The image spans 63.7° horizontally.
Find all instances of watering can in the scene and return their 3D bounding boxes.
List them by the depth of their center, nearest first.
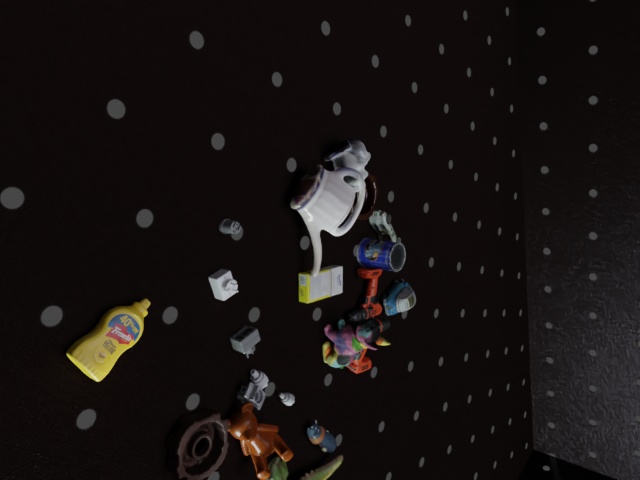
[{"bbox_3d":[0.005,-0.078,1.548,0.222,0.349,0.104,33,-7,-26],"label":"watering can"}]

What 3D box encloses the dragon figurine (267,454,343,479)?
[{"bbox_3d":[-0.080,0.757,1.588,0.121,0.239,0.418,-7,27,40],"label":"dragon figurine"}]

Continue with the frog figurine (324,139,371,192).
[{"bbox_3d":[0.107,-0.239,1.649,0.136,0.158,0.125,-31,22,26],"label":"frog figurine"}]
